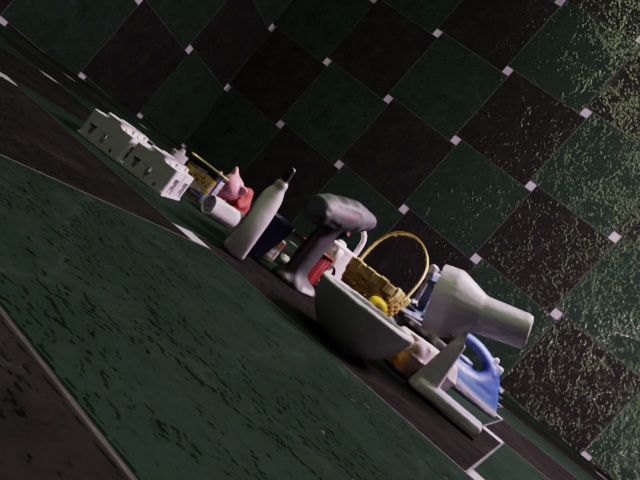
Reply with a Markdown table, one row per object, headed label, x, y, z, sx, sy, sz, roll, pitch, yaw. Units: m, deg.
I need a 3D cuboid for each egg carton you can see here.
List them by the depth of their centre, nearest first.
| label | x | y | z | sx | sy | sz | roll | pitch | yaw |
| --- | --- | --- | --- | --- | --- | --- | --- | --- | --- |
| egg carton | 0.183 | 0.222 | 1.051 | 0.151 | 0.069 | 0.107 | 36 | 1 | -39 |

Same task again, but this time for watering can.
| label | x | y | z | sx | sy | sz | roll | pitch | yaw |
| --- | --- | --- | --- | --- | --- | --- | --- | --- | --- |
| watering can | 0.049 | 0.032 | 1.593 | 0.101 | 0.194 | 0.172 | 36 | 1 | -24 |

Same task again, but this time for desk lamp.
| label | x | y | z | sx | sy | sz | roll | pitch | yaw |
| --- | --- | --- | --- | --- | --- | --- | --- | --- | --- |
| desk lamp | 0.237 | 0.175 | 0.950 | 0.203 | 0.213 | 0.118 | 37 | 1 | 19 |

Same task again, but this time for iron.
| label | x | y | z | sx | sy | sz | roll | pitch | yaw |
| --- | --- | --- | --- | --- | --- | --- | --- | --- | --- |
| iron | 0.370 | 0.310 | 1.443 | 0.257 | 0.141 | 0.119 | 37 | 1 | 22 |

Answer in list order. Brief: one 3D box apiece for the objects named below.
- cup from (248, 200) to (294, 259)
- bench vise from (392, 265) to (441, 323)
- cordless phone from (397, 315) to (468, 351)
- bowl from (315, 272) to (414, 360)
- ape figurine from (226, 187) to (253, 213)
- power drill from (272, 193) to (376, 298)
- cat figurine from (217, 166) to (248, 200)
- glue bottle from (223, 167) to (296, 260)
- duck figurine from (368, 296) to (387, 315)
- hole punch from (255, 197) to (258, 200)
| label | x | y | z | sx | sy | sz | roll | pitch | yaw |
| --- | --- | --- | --- | --- | --- | --- | --- | --- | --- |
| cup | -0.112 | -0.016 | 1.077 | 0.092 | 0.095 | 0.117 | 37 | 1 | -13 |
| bench vise | 0.246 | 0.166 | 1.492 | 0.121 | 0.219 | 0.208 | 37 | 1 | 18 |
| cordless phone | 0.244 | 0.192 | 1.216 | 0.147 | 0.185 | 0.094 | 37 | 1 | 35 |
| bowl | 0.050 | 0.123 | 0.839 | 0.167 | 0.074 | 0.167 | 37 | 1 | 0 |
| ape figurine | -0.217 | -0.103 | 1.553 | 0.076 | 0.092 | 0.077 | 37 | 1 | -14 |
| power drill | 0.010 | 0.004 | 1.108 | 0.075 | 0.208 | 0.230 | 37 | 1 | 27 |
| cat figurine | -0.232 | -0.127 | 1.387 | 0.067 | 0.117 | 0.127 | 36 | 1 | -39 |
| glue bottle | -0.094 | -0.049 | 0.940 | 0.037 | 0.173 | 0.078 | 37 | 1 | -17 |
| duck figurine | 0.084 | 0.139 | 0.988 | 0.077 | 0.086 | 0.105 | 38 | 1 | 40 |
| hole punch | -0.157 | -0.059 | 1.608 | 0.101 | 0.091 | 0.108 | 36 | 1 | -26 |
